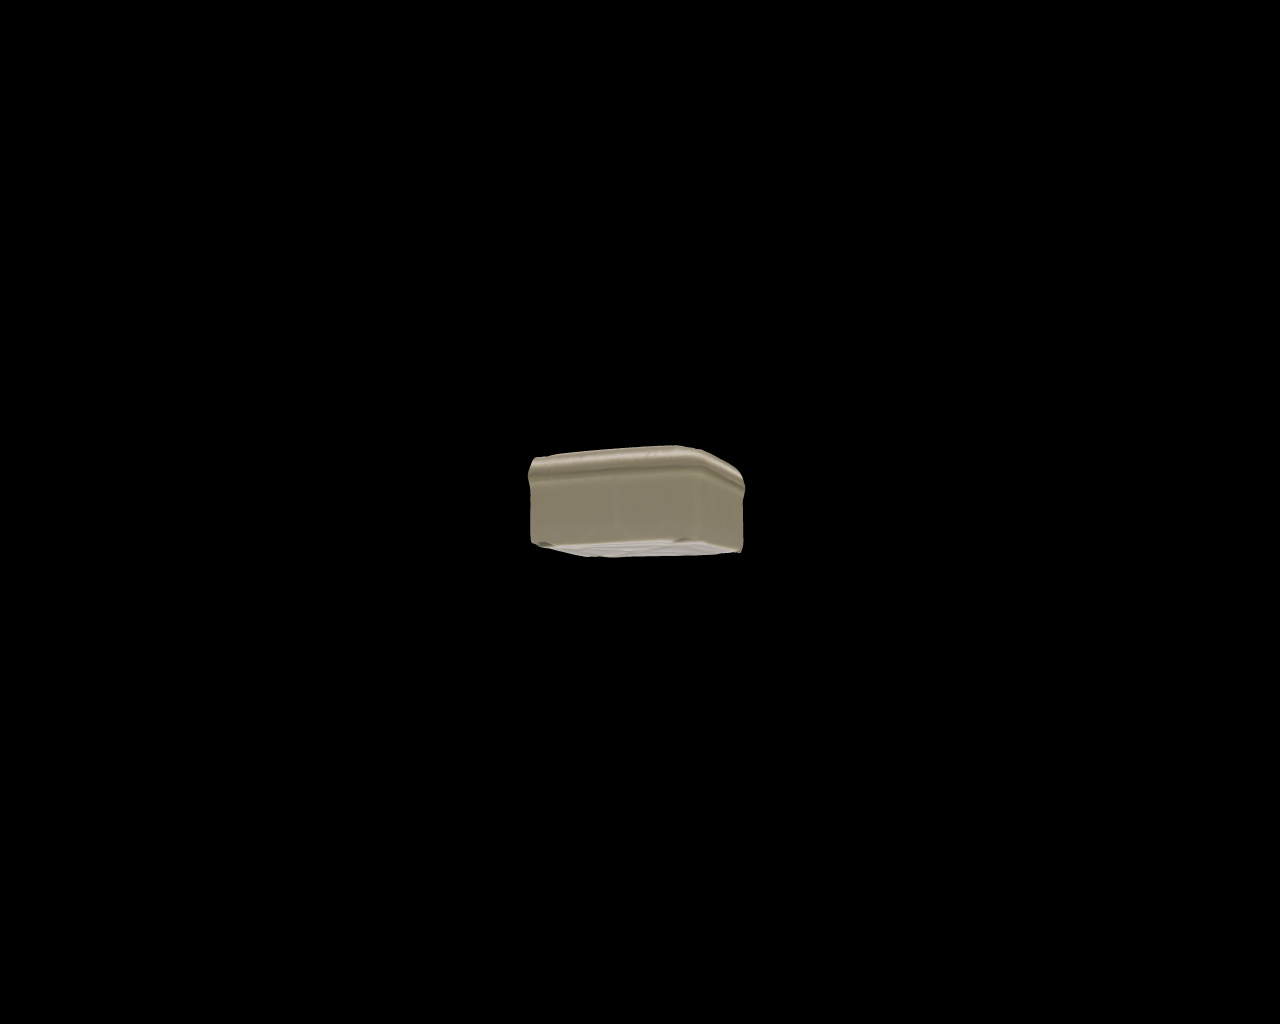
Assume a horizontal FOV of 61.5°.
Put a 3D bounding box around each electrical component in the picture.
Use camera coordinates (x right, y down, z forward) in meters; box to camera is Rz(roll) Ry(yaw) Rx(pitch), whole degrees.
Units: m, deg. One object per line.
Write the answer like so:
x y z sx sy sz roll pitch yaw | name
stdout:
0.001 -0.003 0.650 0.109 0.056 0.108 -2 -7 19 | electrical component
